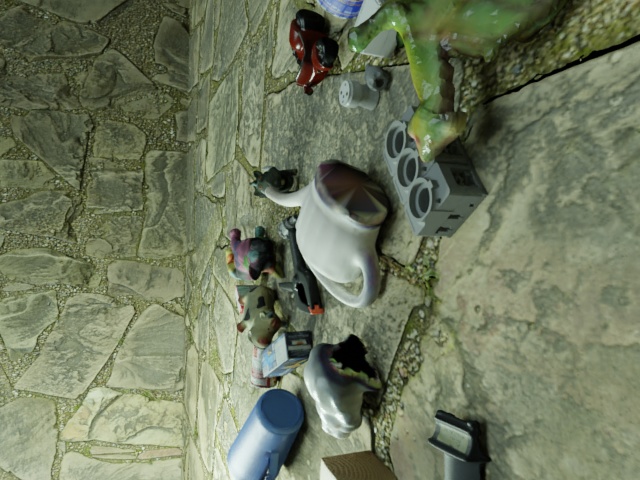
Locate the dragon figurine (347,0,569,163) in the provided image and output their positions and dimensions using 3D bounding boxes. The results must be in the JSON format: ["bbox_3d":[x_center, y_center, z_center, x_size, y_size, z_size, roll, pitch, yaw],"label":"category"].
[{"bbox_3d":[0.176,-0.288,0.577,0.246,0.122,0.406,34,106,43],"label":"dragon figurine"}]

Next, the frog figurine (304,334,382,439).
[{"bbox_3d":[0.021,0.254,0.853,0.139,0.123,0.157,44,119,36],"label":"frog figurine"}]

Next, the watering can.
[{"bbox_3d":[0.003,-0.045,0.894,0.354,0.105,0.219,52,139,32],"label":"watering can"}]
